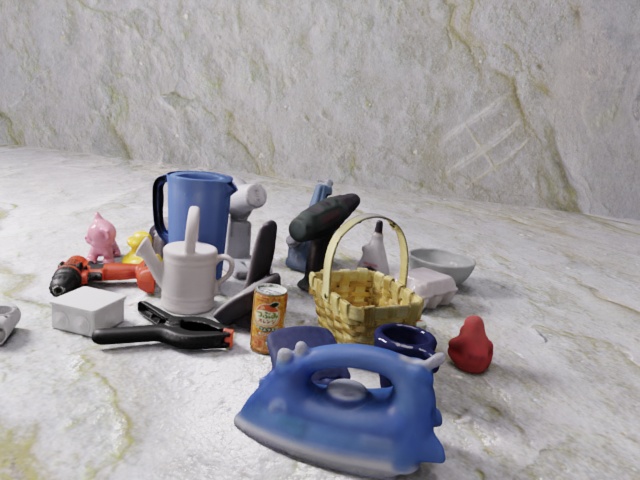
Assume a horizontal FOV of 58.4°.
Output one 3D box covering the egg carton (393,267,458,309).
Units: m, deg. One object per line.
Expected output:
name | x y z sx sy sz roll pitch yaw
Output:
egg carton | 0.222 0.107 1.243 0.151 0.069 0.107 -7 19 -44

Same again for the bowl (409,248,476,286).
bowl | 0.291 0.074 1.396 0.167 0.075 0.167 6 14 -1

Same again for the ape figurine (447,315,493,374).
ape figurine | 0.254 0.169 0.953 0.077 0.092 0.076 8 14 6

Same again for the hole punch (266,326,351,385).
hole punch | -0.016 0.178 0.798 0.109 0.091 0.100 -1 15 -26

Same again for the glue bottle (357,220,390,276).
glue bottle | 0.118 0.041 1.248 0.078 0.173 0.037 12 15 25

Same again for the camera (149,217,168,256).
camera | -0.353 -0.010 1.400 0.144 0.101 0.136 -3 16 -33

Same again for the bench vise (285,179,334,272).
bench vise | -0.005 -0.036 1.407 0.121 0.220 0.207 8 14 9

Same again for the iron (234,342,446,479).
iron | 0.025 0.183 0.687 0.258 0.141 0.119 8 14 6

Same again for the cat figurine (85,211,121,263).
cat figurine | -0.491 -0.009 1.295 0.067 0.118 0.127 3 14 -11

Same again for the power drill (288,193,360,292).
power drill | 0.012 0.005 1.273 0.075 0.208 0.230 14 16 31

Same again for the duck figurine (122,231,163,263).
duck figurine | -0.393 0.024 1.274 0.104 0.086 0.078 14 16 29

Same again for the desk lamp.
desk lamp | -0.187 -0.040 1.355 0.118 0.213 0.202 -3 17 -34

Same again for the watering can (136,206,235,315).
watering can | -0.250 0.033 1.070 0.173 0.194 0.100 -1 16 -29

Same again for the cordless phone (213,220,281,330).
cordless phone | -0.123 0.059 1.038 0.094 0.185 0.148 9 14 13

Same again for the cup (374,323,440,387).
cup | 0.127 0.184 0.828 0.092 0.095 0.117 -3 16 -34
